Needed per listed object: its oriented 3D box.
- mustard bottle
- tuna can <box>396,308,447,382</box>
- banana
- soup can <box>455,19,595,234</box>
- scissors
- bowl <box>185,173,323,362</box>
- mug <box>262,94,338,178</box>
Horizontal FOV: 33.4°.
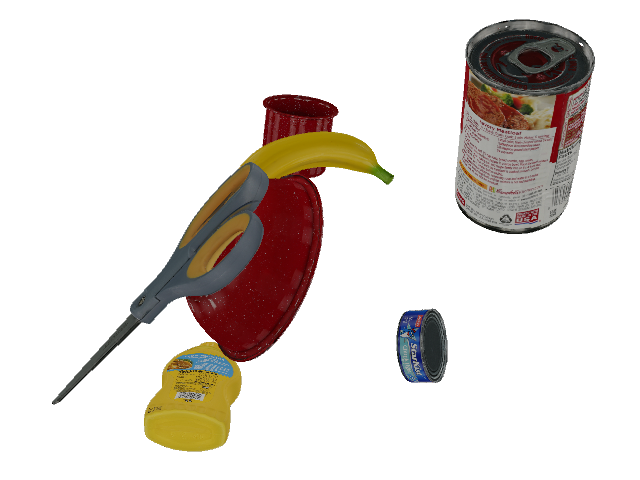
[{"bbox_3d":[-0.146,0.176,1.284,0.096,0.058,0.191,3,25,4],"label":"mustard bottle"},{"bbox_3d":[0.118,0.123,1.241,0.034,0.086,0.086,-5,-2,25],"label":"tuna can"},{"bbox_3d":[-0.014,-0.083,1.112,0.197,0.037,0.070,-9,46,-32],"label":"banana"},{"bbox_3d":[0.112,-0.062,0.598,0.068,0.102,0.068,-1,44,1],"label":"soup can"},{"bbox_3d":[-0.094,0.040,0.629,0.016,0.202,0.096,36,5,-25],"label":"scissors"},{"bbox_3d":[-0.065,0.013,0.855,0.055,0.162,0.162,21,-11,-29],"label":"bowl"},{"bbox_3d":[-0.024,-0.131,1.321,0.093,0.081,0.117,17,25,21],"label":"mug"}]
